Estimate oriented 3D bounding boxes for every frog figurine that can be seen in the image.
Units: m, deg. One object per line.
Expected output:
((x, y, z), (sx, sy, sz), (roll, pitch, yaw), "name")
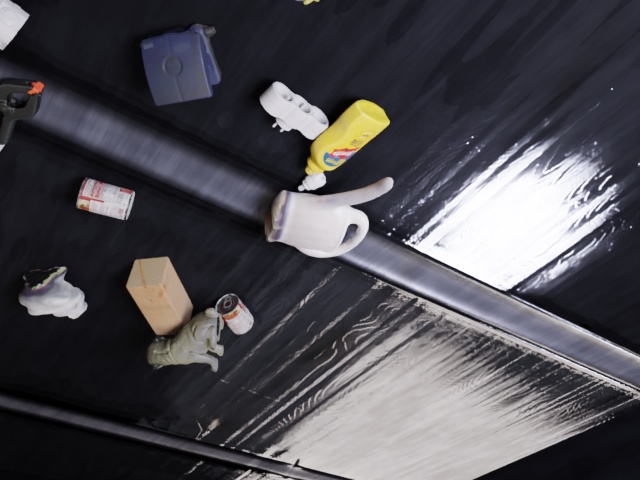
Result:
((-0.678, 0.157, 1.319), (0.138, 0.125, 0.156), (-20, 122, -6), "frog figurine")

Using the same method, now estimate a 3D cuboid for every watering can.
((0.003, -0.055, 1.091), (0.224, 0.106, 0.340), (12, 149, -12), "watering can")
